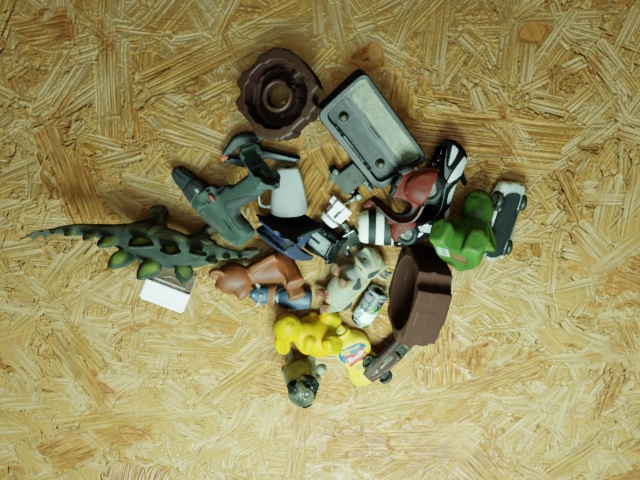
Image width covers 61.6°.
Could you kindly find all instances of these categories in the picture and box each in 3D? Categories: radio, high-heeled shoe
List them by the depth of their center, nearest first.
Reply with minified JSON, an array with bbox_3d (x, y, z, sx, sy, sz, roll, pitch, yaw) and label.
[{"bbox_3d":[0.106,-0.228,1.131,0.131,0.073,0.229,-35,112,16],"label":"radio"},{"bbox_3d":[0.232,-0.101,1.175,0.249,0.086,0.145,-46,132,-2],"label":"high-heeled shoe"}]

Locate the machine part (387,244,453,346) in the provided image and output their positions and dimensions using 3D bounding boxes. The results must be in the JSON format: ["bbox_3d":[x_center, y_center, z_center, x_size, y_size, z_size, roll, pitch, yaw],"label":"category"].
[{"bbox_3d":[0.228,0.126,1.239,0.087,0.202,0.200,8,116,-9],"label":"machine part"}]

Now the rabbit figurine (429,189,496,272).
[{"bbox_3d":[0.337,-0.023,1.169,0.121,0.170,0.159,14,156,38],"label":"rabbit figurine"}]

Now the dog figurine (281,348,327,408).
[{"bbox_3d":[-0.045,0.381,1.370,0.121,0.191,0.172,-14,118,6],"label":"dog figurine"}]

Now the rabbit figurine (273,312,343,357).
[{"bbox_3d":[-0.049,0.221,1.324,0.162,0.122,0.173,-19,150,41],"label":"rabbit figurine"}]

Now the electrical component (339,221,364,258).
[{"bbox_3d":[0.063,-0.001,1.271,0.063,0.021,0.094,-28,121,13],"label":"electrical component"}]

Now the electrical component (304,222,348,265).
[{"bbox_3d":[-0.003,-0.004,1.252,0.119,0.048,0.074,35,115,27],"label":"electrical component"}]

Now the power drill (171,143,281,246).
[{"bbox_3d":[-0.197,-0.114,1.140,0.207,0.086,0.232,-38,89,26],"label":"power drill"}]

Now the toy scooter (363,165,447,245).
[{"bbox_3d":[0.173,-0.086,1.135,0.135,0.075,0.183,26,111,0],"label":"toy scooter"}]

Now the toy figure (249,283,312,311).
[{"bbox_3d":[-0.097,0.140,1.322,0.155,0.064,0.057,6,154,2],"label":"toy figure"}]

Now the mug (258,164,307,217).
[{"bbox_3d":[-0.082,-0.112,1.188,0.110,0.081,0.107,2,109,3],"label":"mug"}]

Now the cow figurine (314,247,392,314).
[{"bbox_3d":[0.084,0.094,1.278,0.127,0.086,0.194,2,135,-38],"label":"cow figurine"}]

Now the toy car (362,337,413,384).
[{"bbox_3d":[0.194,0.284,1.373,0.202,0.053,0.089,-46,117,-4],"label":"toy car"}]

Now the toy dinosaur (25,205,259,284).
[{"bbox_3d":[-0.369,0.004,1.173,0.472,0.199,0.105,7,113,-6],"label":"toy dinosaur"}]

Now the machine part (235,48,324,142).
[{"bbox_3d":[-0.080,-0.287,1.075,0.180,0.056,0.179,2,96,19],"label":"machine part"}]

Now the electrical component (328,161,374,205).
[{"bbox_3d":[0.064,-0.128,1.196,0.078,0.045,0.102,-31,113,16],"label":"electrical component"}]

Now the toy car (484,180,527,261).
[{"bbox_3d":[0.418,-0.041,1.240,0.073,0.056,0.201,3,118,-9],"label":"toy car"}]

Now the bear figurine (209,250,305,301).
[{"bbox_3d":[-0.146,0.094,1.243,0.196,0.132,0.120,-21,154,-13],"label":"bear figurine"}]

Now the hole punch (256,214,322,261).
[{"bbox_3d":[-0.074,-0.005,1.203,0.116,0.142,0.092,-16,132,-42],"label":"hole punch"}]
